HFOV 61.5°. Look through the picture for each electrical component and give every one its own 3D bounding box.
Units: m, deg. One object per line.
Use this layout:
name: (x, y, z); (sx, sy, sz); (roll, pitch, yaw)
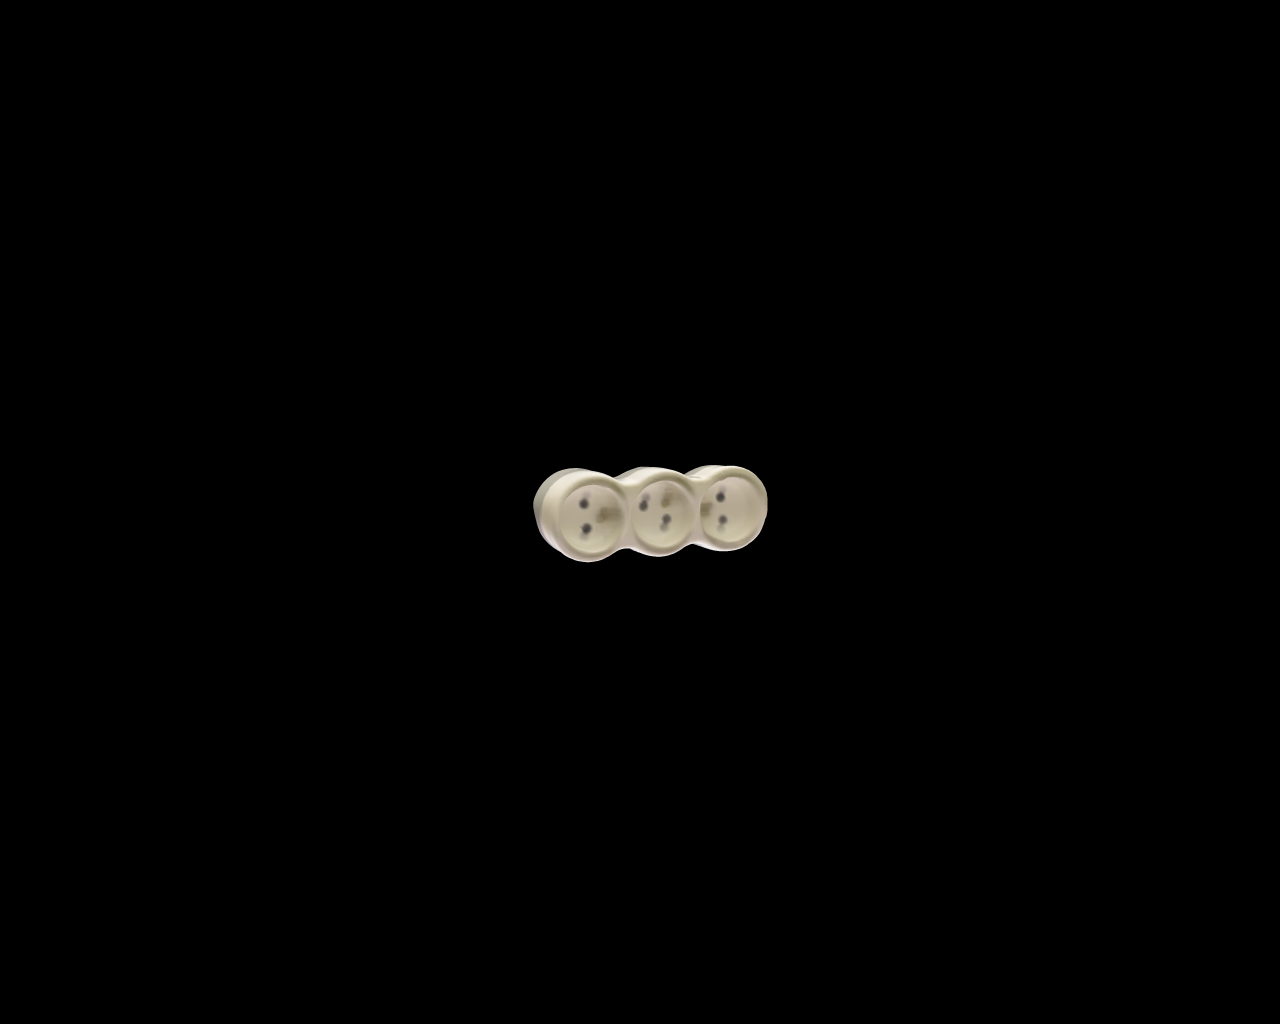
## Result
electrical component: (0.001, -0.003, 0.650); (0.138, 0.052, 0.074); (-3, 8, -22)
